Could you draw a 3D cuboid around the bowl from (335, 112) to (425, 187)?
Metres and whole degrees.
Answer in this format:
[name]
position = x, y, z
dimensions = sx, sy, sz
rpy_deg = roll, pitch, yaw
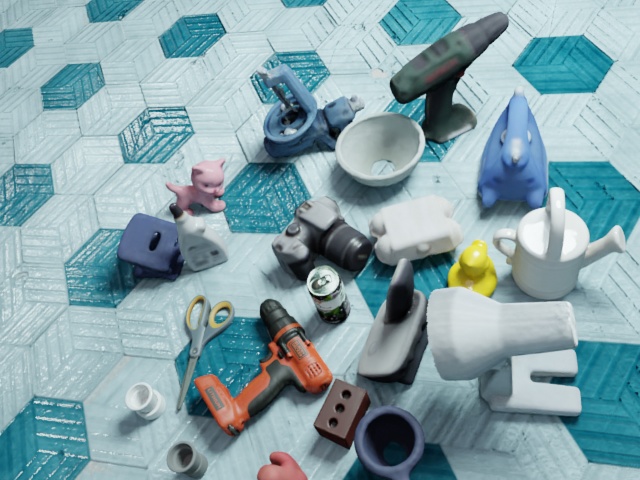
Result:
[bowl]
position = 0.116, -0.158, 1.080
dimensions = 0.167, 0.075, 0.167
rpy_deg = -6, 55, 10

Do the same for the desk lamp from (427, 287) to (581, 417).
[desk lamp]
position = 0.248, 0.144, 0.757
dimensions = 0.203, 0.214, 0.118
rpy_deg = 0, 57, 14

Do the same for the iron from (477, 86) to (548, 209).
[iron]
position = 0.341, -0.182, 1.000
dimensions = 0.118, 0.142, 0.258
rpy_deg = 3, 57, 16

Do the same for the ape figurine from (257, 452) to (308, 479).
[ape figurine]
position = -0.058, 0.328, 0.781
dimensions = 0.076, 0.092, 0.078
rpy_deg = 18, 63, 24

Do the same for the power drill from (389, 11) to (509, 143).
[power drill]
position = 0.241, -0.289, 1.055
dimensions = 0.229, 0.209, 0.075
rpy_deg = -27, 54, -5

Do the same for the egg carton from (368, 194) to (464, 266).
[egg carton]
position = 0.162, -0.014, 0.974
dimensions = 0.150, 0.069, 0.107
rpy_deg = -16, 54, 3

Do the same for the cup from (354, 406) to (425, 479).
[cup]
position = 0.101, 0.292, 0.765
dimensions = 0.091, 0.095, 0.117
rpy_deg = -20, 54, 0

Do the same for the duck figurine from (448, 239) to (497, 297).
[duck figurine]
position = 0.240, 0.048, 0.903
dimensions = 0.077, 0.086, 0.105
rpy_deg = 15, 62, 23

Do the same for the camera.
[camera]
position = 0.009, 0.004, 0.980
dimensions = 0.136, 0.101, 0.143
rpy_deg = 32, 69, 30

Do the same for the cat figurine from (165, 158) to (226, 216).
[cat figurine]
position = -0.233, -0.109, 1.104
dimensions = 0.127, 0.118, 0.067
rpy_deg = -13, 54, 5

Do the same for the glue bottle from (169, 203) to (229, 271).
[glue bottle]
position = -0.221, -0.010, 1.001
dimensions = 0.078, 0.173, 0.037
rpy_deg = -18, 54, 1

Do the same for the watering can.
[watering can]
position = 0.349, -0.001, 0.843
dimensions = 0.172, 0.194, 0.101
rpy_deg = -13, 54, 5

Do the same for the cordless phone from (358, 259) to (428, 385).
[cordless phone]
position = 0.103, 0.118, 0.827
dimensions = 0.094, 0.185, 0.148
rpy_deg = 11, 60, 20

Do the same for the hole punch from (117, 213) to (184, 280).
[hole punch]
position = -0.303, 0.010, 1.058
dimensions = 0.101, 0.091, 0.108
rpy_deg = 2, 57, 15

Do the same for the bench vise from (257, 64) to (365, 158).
[bench vise]
position = -0.029, -0.264, 1.097
dimensions = 0.207, 0.220, 0.121
rpy_deg = -27, 54, -5
